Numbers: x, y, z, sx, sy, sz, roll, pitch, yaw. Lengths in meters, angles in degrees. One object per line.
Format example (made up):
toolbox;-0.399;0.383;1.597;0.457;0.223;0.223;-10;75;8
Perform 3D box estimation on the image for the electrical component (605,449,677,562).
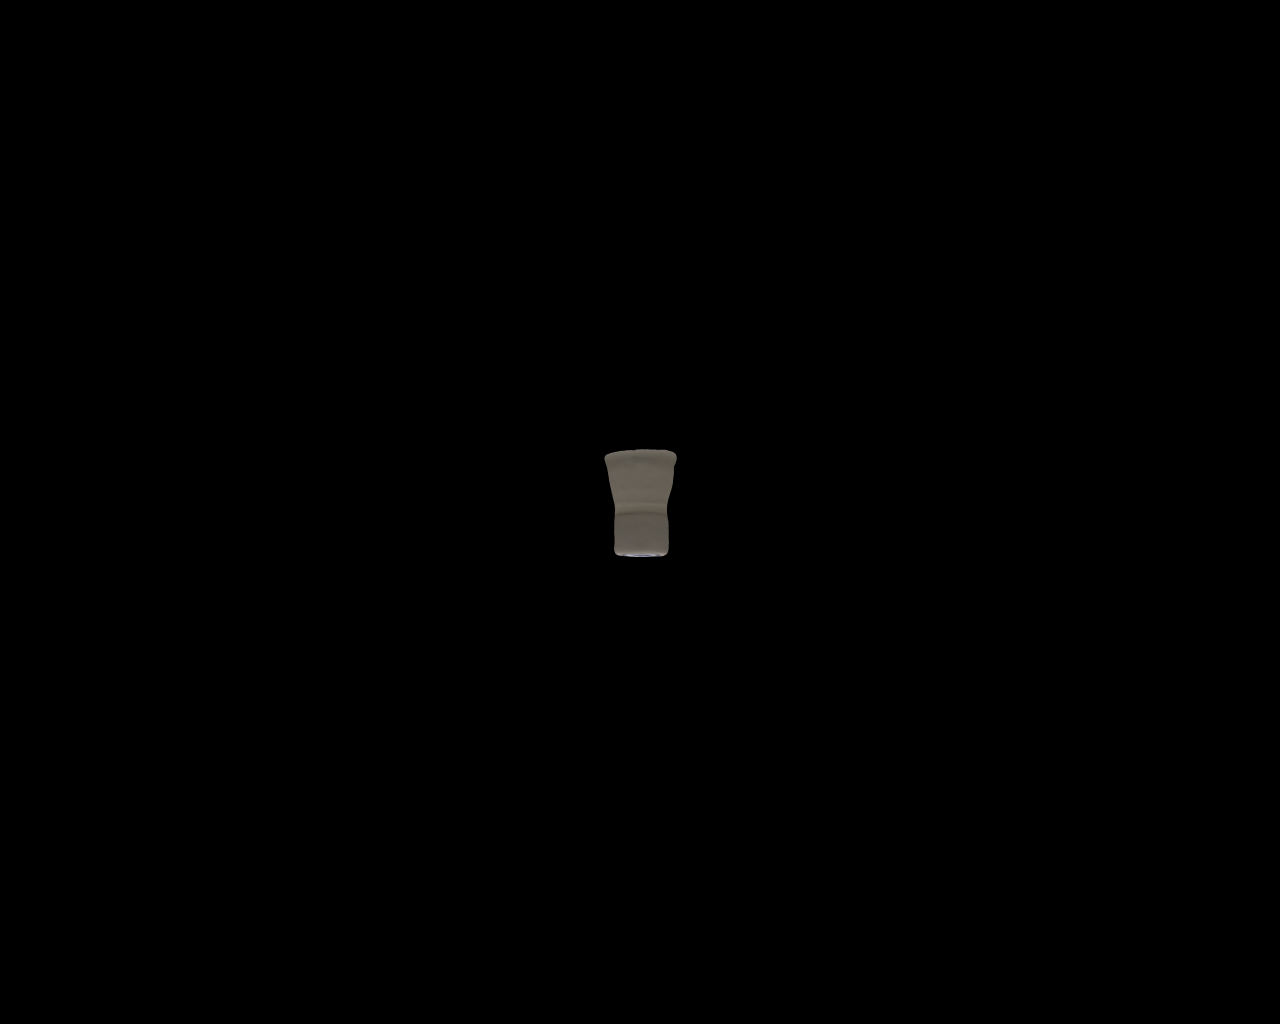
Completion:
electrical component;0.001;-0.003;0.650;0.044;0.065;0.044;0;-7;0
